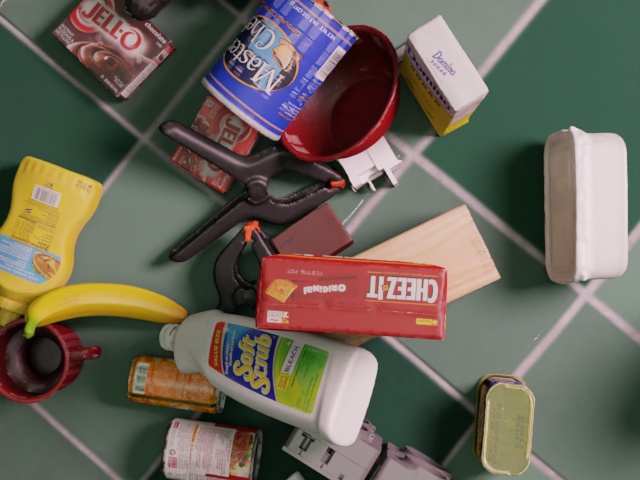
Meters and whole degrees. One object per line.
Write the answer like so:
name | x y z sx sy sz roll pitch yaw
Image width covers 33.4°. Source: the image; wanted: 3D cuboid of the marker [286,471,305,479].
marker | 0.005 0.313 1.194 0.020 0.020 0.121 -38 85 2

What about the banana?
banana | -0.244 0.076 1.178 0.070 0.197 0.037 59 136 31

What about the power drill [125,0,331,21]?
power drill | -0.096 -0.267 1.174 0.187 0.057 0.184 42 95 -19

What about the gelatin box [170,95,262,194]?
gelatin box | -0.116 -0.109 1.214 0.073 0.030 0.089 31 92 3

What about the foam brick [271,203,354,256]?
foam brick | -0.008 0.001 1.191 0.078 0.051 0.053 -33 84 2

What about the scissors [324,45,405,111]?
scissors | 0.021 -0.183 1.213 0.096 0.016 0.202 40 91 5

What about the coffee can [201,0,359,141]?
coffee can | -0.042 -0.190 1.122 0.103 0.102 0.140 40 99 5

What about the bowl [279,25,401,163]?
bowl | 0.030 -0.148 1.153 0.162 0.055 0.162 -18 60 33

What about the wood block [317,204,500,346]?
wood block | 0.081 0.047 1.163 0.206 0.091 0.090 -25 85 3

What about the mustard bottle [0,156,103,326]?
mustard bottle | -0.324 0.009 1.213 0.096 0.058 0.191 21 89 6

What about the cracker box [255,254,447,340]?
cracker box | 0.035 0.052 1.012 0.164 0.213 0.072 3 88 5

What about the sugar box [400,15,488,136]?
sugar box | 0.126 -0.168 1.124 0.048 0.176 0.093 -32 86 3

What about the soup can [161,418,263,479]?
soup can | -0.119 0.237 1.183 0.102 0.068 0.068 7 88 5

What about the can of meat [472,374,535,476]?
can of meat | 0.198 0.199 1.150 0.057 0.084 0.102 4 88 4

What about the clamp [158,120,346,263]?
clamp | -0.078 -0.050 1.189 0.209 0.036 0.165 1 114 -12

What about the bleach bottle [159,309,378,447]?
bleach bottle | -0.068 0.134 1.116 0.251 0.068 0.102 11 75 32

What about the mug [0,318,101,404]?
mug | -0.303 0.131 1.195 0.117 0.081 0.093 -10 87 4

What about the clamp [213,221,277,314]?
clamp | -0.090 0.066 1.191 0.120 0.039 0.171 -5 100 1

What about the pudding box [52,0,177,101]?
pudding box | -0.235 -0.230 1.225 0.113 0.039 0.090 44 92 5
